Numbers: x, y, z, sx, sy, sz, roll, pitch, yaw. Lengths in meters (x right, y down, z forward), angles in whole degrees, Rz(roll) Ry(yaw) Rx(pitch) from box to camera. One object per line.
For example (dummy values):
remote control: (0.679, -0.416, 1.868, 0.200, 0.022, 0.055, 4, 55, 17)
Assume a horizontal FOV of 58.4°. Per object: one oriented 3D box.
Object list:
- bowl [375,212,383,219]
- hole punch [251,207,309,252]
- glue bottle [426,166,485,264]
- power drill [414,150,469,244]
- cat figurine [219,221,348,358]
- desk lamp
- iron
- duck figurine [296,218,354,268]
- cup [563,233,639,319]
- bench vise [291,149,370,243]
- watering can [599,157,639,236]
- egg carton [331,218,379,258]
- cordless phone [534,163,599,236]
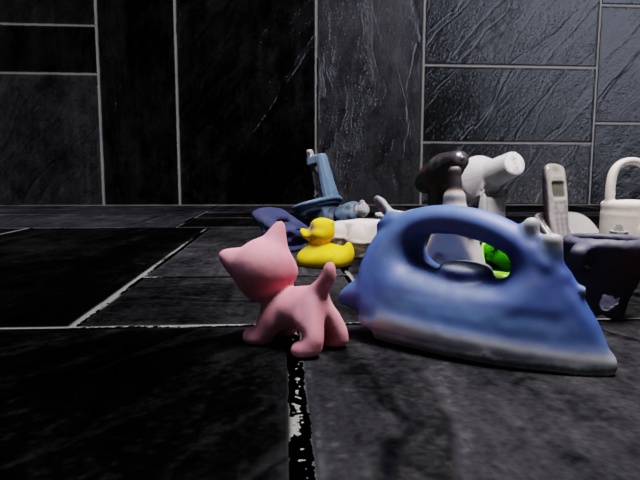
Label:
bowl: (0.209, -0.026, 1.323, 0.167, 0.075, 0.167, 0, 7, 0)
hole punch: (-0.081, -0.023, 1.222, 0.100, 0.091, 0.109, 5, 8, 37)
glue bottle: (0.154, 0.002, 0.658, 0.077, 0.173, 0.037, 5, 8, 36)
power drill: (0.251, -0.076, 1.179, 0.075, 0.208, 0.229, -1, 7, -8)
cat figurine: (-0.036, 0.042, 0.553, 0.127, 0.118, 0.067, 5, 8, 35)
desk lamp: (0.410, -0.098, 1.343, 0.118, 0.213, 0.202, -2, 7, -19)
iron: (0.145, 0.032, 0.544, 0.257, 0.141, 0.119, 6, 9, 39)
duck figurine: (0.009, 0.004, 1.017, 0.104, 0.086, 0.078, 2, 7, 16)
cup: (0.315, 0.043, 0.649, 0.118, 0.095, 0.091, -6, 9, -42)
bench vise: (0.027, -0.099, 1.314, 0.206, 0.220, 0.122, 3, 7, 22)
watering can: (0.555, -0.049, 1.012, 0.101, 0.194, 0.172, -3, 8, -25)
egg carton: (0.087, -0.005, 1.166, 0.107, 0.069, 0.151, 5, 8, 37)
cordless phone: (0.505, -0.062, 1.167, 0.148, 0.185, 0.094, -4, 8, -28)
